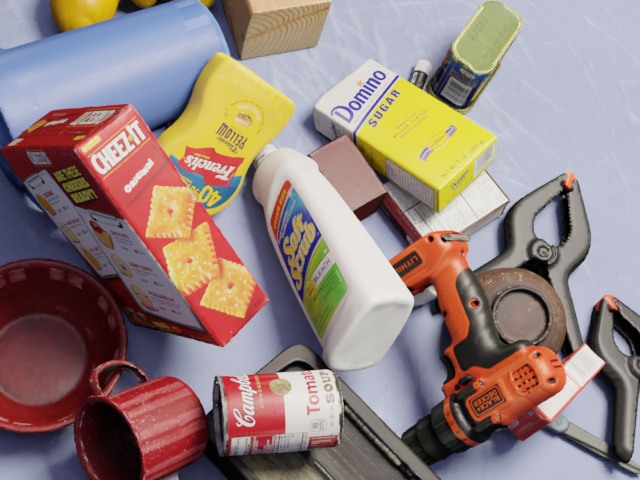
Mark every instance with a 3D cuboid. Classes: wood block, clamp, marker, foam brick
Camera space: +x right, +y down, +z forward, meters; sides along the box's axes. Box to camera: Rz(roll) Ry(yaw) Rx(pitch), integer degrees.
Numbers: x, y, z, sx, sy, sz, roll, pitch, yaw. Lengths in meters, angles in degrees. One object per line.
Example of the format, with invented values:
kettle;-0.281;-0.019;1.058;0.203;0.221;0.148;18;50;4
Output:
wood block;-0.068;-0.313;1.157;0.090;0.090;0.206;-13;71;-17
clamp;0.216;0.019;1.105;0.164;0.036;0.210;19;69;-4
marker;0.097;-0.143;1.158;0.020;0.020;0.121;21;65;-2
foam brick;0.023;-0.058;1.089;0.051;0.053;0.078;-30;76;-21
clamp;0.330;0.136;1.079;0.120;0.039;0.171;-1;66;-21

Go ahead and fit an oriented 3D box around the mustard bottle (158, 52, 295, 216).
mustard bottle;-0.114;-0.080;1.043;0.096;0.058;0.191;32;95;-34

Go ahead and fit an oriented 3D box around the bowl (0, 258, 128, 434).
bowl;-0.256;0.101;0.967;0.162;0.055;0.162;4;67;-10

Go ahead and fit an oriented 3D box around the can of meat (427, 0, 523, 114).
can of meat;0.170;-0.200;1.161;0.057;0.084;0.102;34;66;4

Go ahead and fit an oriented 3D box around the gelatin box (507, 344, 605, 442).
gelatin box;0.221;0.145;1.014;0.089;0.073;0.030;-40;80;-24

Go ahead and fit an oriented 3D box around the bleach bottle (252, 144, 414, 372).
bleach bottle;-0.007;0.001;1.026;0.067;0.103;0.251;1;41;-37

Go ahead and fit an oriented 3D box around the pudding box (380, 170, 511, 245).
pudding box;0.128;-0.041;1.112;0.113;0.039;0.090;-31;76;-19

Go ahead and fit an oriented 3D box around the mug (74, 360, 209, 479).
mug;-0.156;0.156;0.915;0.081;0.093;0.117;-17;70;-47

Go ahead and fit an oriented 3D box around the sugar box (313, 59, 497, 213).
sugar box;0.085;-0.111;1.098;0.176;0.048;0.093;37;65;25

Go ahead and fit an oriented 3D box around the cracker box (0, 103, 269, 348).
cracker box;-0.160;-0.014;0.925;0.072;0.164;0.213;-45;118;-25

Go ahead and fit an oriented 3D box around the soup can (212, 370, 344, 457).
soup can;-0.037;0.146;0.907;0.102;0.069;0.068;-2;68;-13

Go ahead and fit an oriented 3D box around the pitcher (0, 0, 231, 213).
pitcher;-0.208;-0.141;1.047;0.242;0.149;0.145;-25;57;-23

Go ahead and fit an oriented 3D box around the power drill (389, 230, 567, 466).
power drill;0.115;0.100;0.993;0.057;0.185;0.188;1;57;-56

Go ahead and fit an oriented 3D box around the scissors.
scissors;0.215;0.188;1.046;0.202;0.016;0.096;44;68;8
